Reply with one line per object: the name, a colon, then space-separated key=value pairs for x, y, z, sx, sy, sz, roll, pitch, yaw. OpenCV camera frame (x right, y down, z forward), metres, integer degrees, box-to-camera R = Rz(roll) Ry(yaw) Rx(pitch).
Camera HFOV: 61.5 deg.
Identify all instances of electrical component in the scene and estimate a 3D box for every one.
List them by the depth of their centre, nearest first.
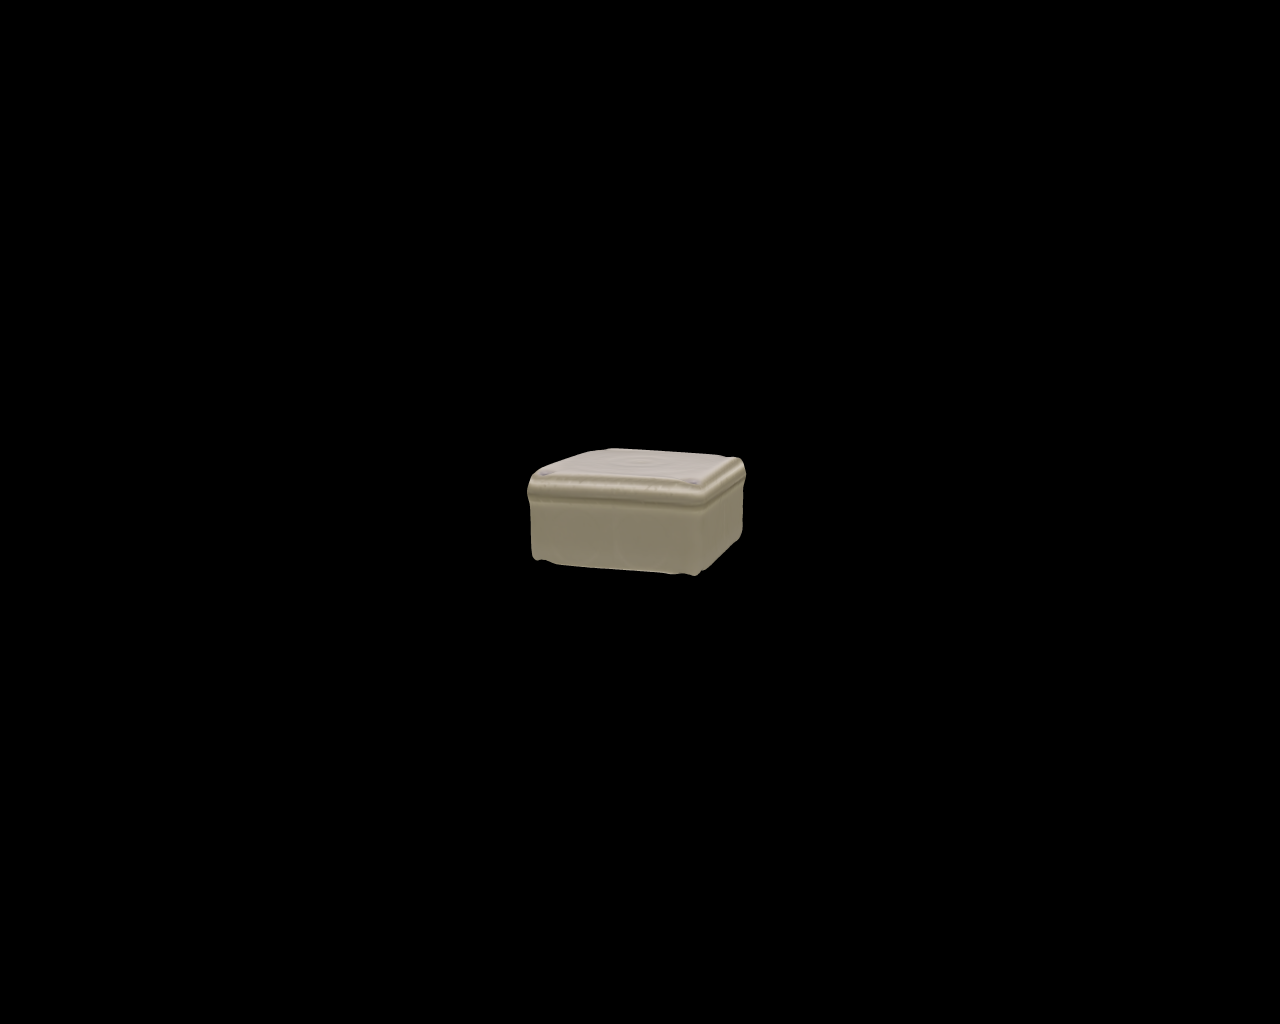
electrical component: x=0.001 y=-0.003 z=0.650 sx=0.109 sy=0.056 sz=0.109 roll=4 pitch=13 yaw=19
